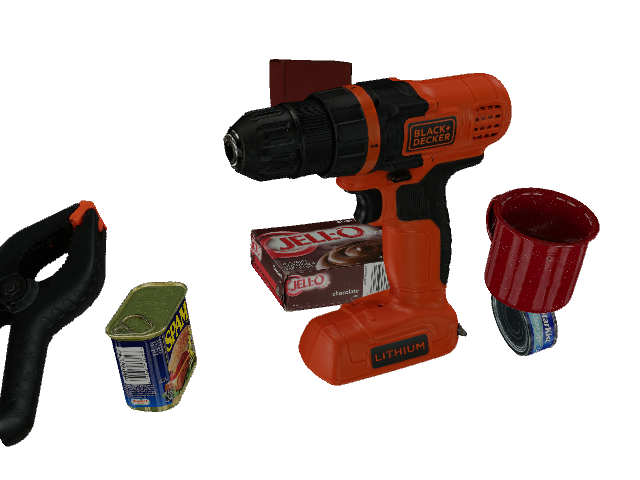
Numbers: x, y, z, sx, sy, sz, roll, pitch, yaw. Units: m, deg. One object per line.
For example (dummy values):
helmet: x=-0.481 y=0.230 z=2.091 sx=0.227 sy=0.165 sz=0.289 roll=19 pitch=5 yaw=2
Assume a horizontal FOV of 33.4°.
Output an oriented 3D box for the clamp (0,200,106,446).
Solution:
clamp: x=-0.202 y=0.043 z=0.680 sx=0.120 sy=0.171 sz=0.039 roll=15 pitch=-36 yaw=14

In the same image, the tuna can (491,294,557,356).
tuna can: x=0.219 y=0.081 z=1.155 sx=0.033 sy=0.086 sz=0.086 roll=-19 pitch=5 yaw=-14

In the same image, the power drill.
power drill: x=0.028 y=-0.006 z=0.651 sx=0.184 sy=0.188 sz=0.057 roll=-11 pitch=32 yaw=-24

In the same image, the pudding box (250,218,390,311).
pudding box: x=0.009 y=0.017 z=0.858 sx=0.113 sy=0.039 sz=0.090 roll=-5 pitch=25 yaw=-20

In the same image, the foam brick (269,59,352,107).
foam brick: x=-0.011 y=-0.166 z=1.138 sx=0.078 sy=0.051 sz=0.053 roll=-2 pitch=12 yaw=-19

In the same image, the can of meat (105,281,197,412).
can of meat: x=-0.154 y=0.099 z=0.998 sx=0.057 sy=0.084 sz=0.102 roll=-2 pitch=25 yaw=11

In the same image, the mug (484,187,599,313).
mug: x=0.187 y=0.005 z=0.964 sx=0.093 sy=0.081 sz=0.117 roll=-15 pitch=40 yaw=-29
